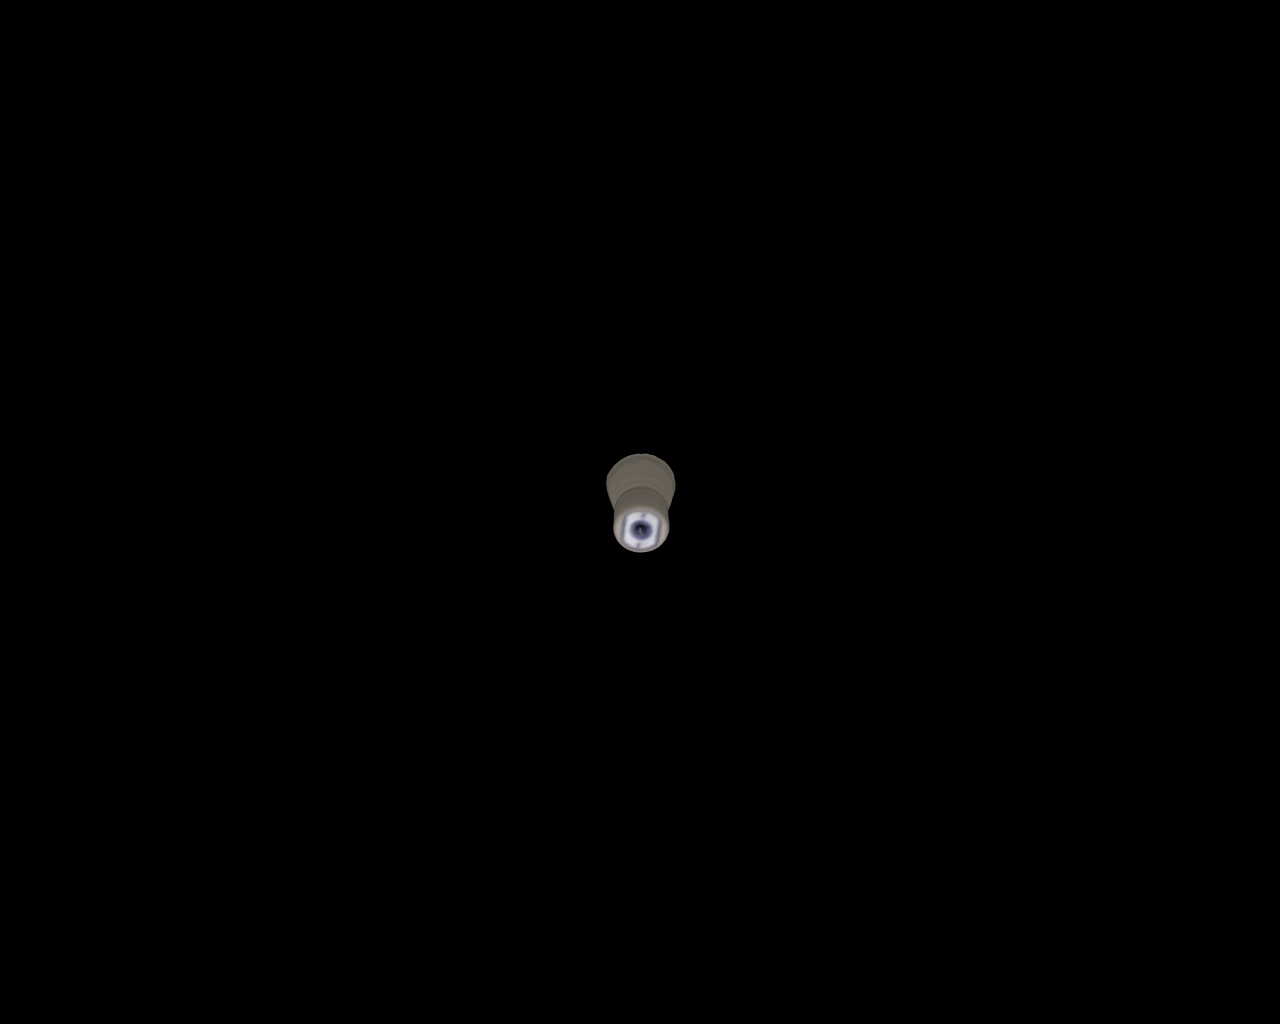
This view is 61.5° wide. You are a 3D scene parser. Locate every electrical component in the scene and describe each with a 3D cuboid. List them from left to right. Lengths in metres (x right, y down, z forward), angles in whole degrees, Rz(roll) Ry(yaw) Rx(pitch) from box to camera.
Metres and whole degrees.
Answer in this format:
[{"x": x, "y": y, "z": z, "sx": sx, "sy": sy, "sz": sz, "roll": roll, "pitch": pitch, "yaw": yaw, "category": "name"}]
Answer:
[{"x": 0.001, "y": -0.003, "z": 0.650, "sx": 0.044, "sy": 0.044, "sz": 0.065, "roll": 0, "pitch": 28, "yaw": 0, "category": "electrical component"}]
